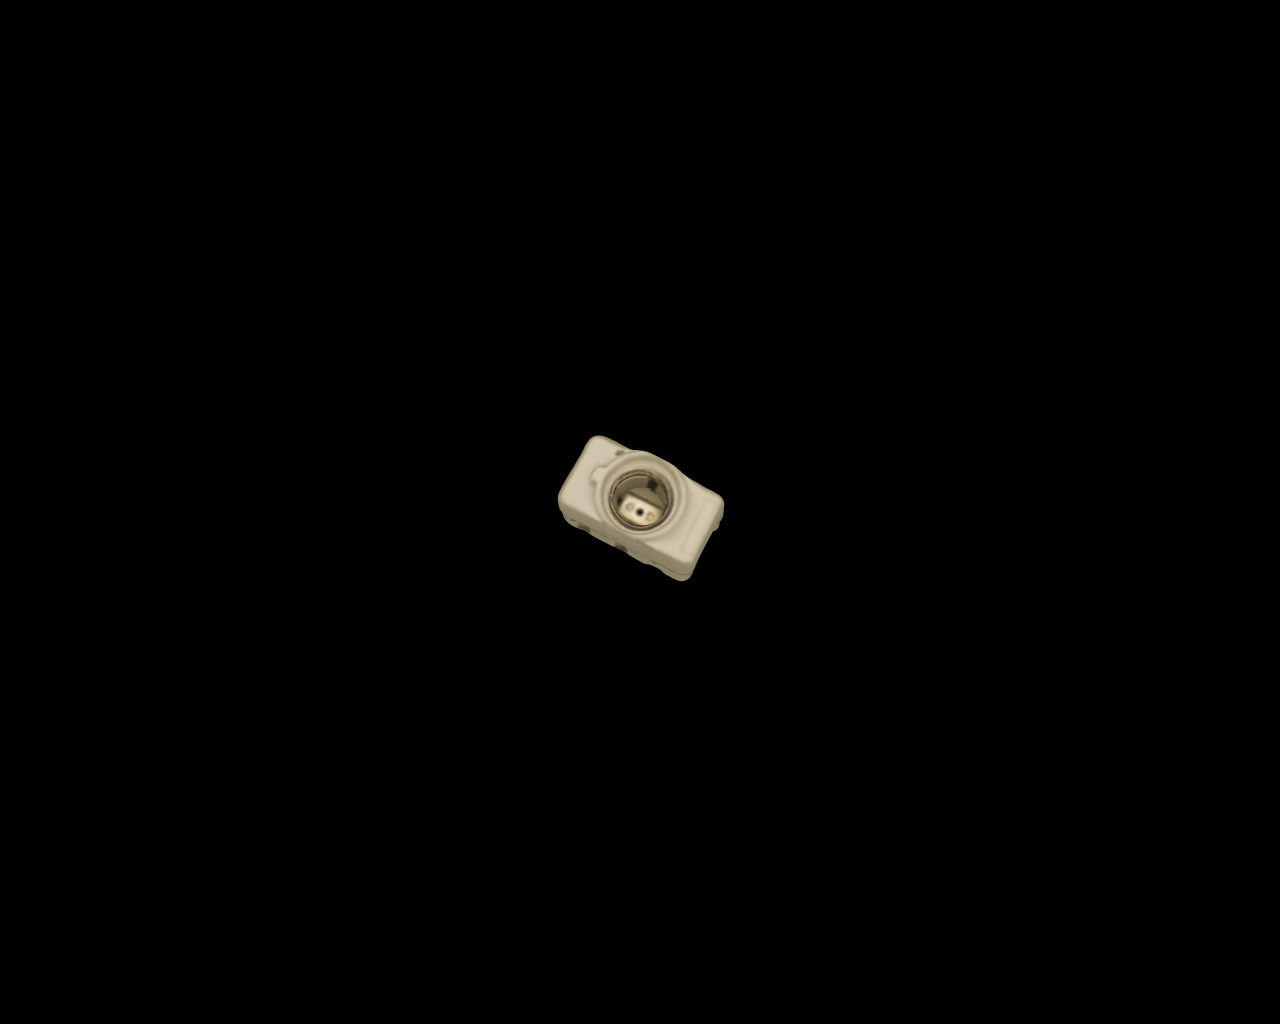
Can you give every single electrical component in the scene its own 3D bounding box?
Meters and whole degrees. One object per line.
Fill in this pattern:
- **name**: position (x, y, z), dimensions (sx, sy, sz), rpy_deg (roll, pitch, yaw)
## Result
- **electrical component**: position (0.001, -0.003, 0.650), dimensions (0.089, 0.050, 0.055), rpy_deg (27, -14, 7)
